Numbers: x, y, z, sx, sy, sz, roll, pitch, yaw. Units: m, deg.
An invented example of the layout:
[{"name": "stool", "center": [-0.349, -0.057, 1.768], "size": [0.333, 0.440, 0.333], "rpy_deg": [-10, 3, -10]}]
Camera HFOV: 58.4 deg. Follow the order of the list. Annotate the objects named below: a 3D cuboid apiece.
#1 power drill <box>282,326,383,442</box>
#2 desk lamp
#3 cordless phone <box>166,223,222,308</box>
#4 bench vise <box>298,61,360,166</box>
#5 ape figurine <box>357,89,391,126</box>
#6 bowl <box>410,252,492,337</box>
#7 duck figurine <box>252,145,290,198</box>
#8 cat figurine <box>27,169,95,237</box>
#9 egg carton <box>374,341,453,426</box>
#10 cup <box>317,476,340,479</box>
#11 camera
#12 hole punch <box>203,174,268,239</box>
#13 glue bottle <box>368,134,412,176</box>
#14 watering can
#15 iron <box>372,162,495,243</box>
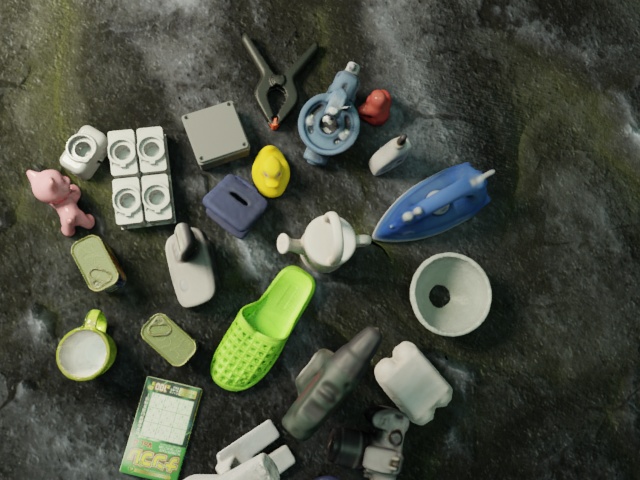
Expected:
[{"name": "power drill", "center": [0.017, 0.250, 1.036], "size": [0.075, 0.208, 0.230], "rpy_deg": [38, 79, 1]}, {"name": "desk lamp", "center": [-0.146, 0.417, 0.986], "size": [0.203, 0.213, 0.118], "rpy_deg": [-33, 86, -11]}, {"name": "cordless phone", "center": [-0.238, 0.044, 1.049], "size": [0.094, 0.185, 0.147], "rpy_deg": [-18, 83, -9]}, {"name": "bench vise", "center": [0.022, -0.266, 1.113], "size": [0.121, 0.219, 0.207], "rpy_deg": [5, 80, -6]}, {"name": "ape figurine", "center": [0.118, -0.284, 1.193], "size": [0.078, 0.092, 0.076], "rpy_deg": [-18, 83, -9]}, {"name": "bowl", "center": [0.254, 0.111, 1.155], "size": [0.167, 0.074, 0.167], "rpy_deg": [1, 81, -7]}, {"name": "duck figurine", "center": [-0.097, -0.144, 1.147], "size": [0.077, 0.086, 0.104], "rpy_deg": [-2, 81, -7]}, {"name": "cat figurine", "center": [-0.488, -0.077, 1.072], "size": [0.067, 0.117, 0.128], "rpy_deg": [-29, 85, -10]}, {"name": "egg carton", "center": [0.182, 0.281, 1.122], "size": [0.107, 0.069, 0.150], "rpy_deg": [-42, 88, -11]}, {"name": "cup", "center": [0.023, 0.473, 1.058], "size": [0.118, 0.095, 0.092], "rpy_deg": [-8, 82, -8]}, {"name": "camera", "center": [0.088, 0.383, 1.078], "size": [0.137, 0.100, 0.143], "rpy_deg": [14, 79, -4]}, {"name": "hole punch", "center": [-0.165, -0.072, 1.125], "size": [0.108, 0.091, 0.101], "rpy_deg": [37, 79, 0]}, {"name": "glue bottle", "center": [0.148, -0.177, 1.138], "size": [0.078, 0.173, 0.037], "rpy_deg": [-27, 85, -10]}, {"name": "watering can", "center": [0.010, 0.006, 1.081], "size": [0.173, 0.194, 0.101], "rpy_deg": [-26, 85, -10]}, {"name": "iron", "center": [0.229, -0.071, 1.147], "size": [0.258, 0.141, 0.118], "rpy_deg": [-28, 85, -10]}]
